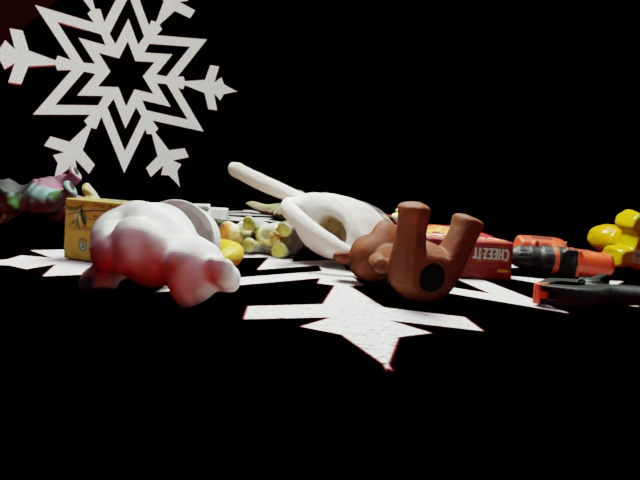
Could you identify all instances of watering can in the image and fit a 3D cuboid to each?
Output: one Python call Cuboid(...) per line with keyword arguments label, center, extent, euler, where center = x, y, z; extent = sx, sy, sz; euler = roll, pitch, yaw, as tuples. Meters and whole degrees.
Cuboid(label="watering can", center=(0.003, -0.047, 0.935), extent=(0.352, 0.103, 0.224), euler=(38, 18, 30))

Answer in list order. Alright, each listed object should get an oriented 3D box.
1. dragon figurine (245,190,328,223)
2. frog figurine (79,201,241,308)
Cuboid(label="dragon figurine", center=(-0.086, -0.064, 1.433), extent=(0.410, 0.121, 0.245), euler=(4, 13, 24))
Cuboid(label="frog figurine", center=(-0.164, 0.011, 0.560), extent=(0.159, 0.124, 0.136), euler=(-7, -21, 35))
